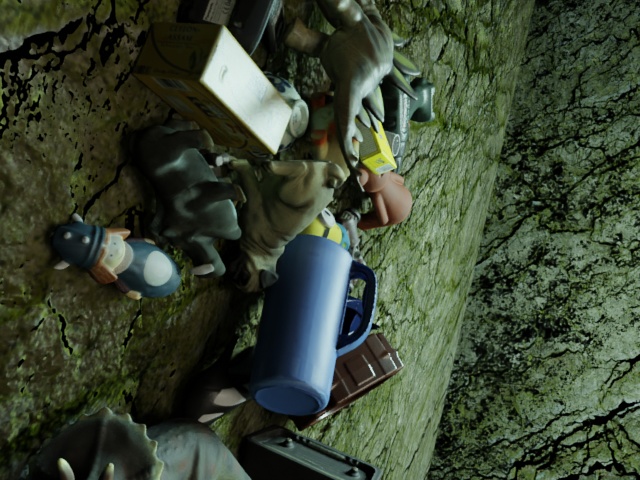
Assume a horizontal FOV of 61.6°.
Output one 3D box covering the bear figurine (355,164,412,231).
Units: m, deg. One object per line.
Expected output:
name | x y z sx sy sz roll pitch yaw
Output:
bear figurine | 0.104 -0.108 1.104 0.195 0.132 0.120 39 64 -42

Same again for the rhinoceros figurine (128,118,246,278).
rhinoceros figurine | -0.145 -0.042 0.603 0.112 0.073 0.190 -28 122 -16

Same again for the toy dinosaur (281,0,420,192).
toy dinosaur | 0.053 -0.259 0.756 0.198 0.105 0.471 40 45 -23

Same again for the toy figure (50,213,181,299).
toy figure | -0.207 0.019 0.560 0.154 0.058 0.064 41 27 -60

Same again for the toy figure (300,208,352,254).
toy figure | 0.001 -0.001 0.947 0.089 0.082 0.180 -69 156 -15

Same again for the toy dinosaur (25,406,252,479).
toy dinosaur | -0.184 0.281 0.639 0.404 0.131 0.192 9 94 -66

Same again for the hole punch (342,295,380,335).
hole punch | 0.030 0.131 1.014 0.116 0.142 0.092 -17 110 -51

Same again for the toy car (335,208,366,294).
toy car | 0.063 0.028 1.120 0.089 0.053 0.201 -57 146 -43

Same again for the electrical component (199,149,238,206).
electrical component | -0.139 -0.066 0.669 0.078 0.045 0.102 -34 130 -57

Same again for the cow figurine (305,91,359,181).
cow figurine | 0.020 -0.166 0.840 0.127 0.086 0.195 89 -3 -46

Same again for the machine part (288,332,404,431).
machine part | 0.037 0.258 0.990 0.201 0.087 0.201 -22 158 -26

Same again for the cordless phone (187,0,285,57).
cordless phone | -0.085 -0.264 0.673 0.184 0.089 0.146 68 38 -79

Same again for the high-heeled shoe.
high-heeled shoe | -0.113 0.232 0.821 0.145 0.086 0.248 -66 148 -15

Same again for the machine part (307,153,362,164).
machine part | 0.017 -0.129 0.943 0.139 0.039 0.084 -37 132 -27

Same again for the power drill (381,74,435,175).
power drill | 0.193 -0.276 1.233 0.207 0.086 0.231 -37 131 -44

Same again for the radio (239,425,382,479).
radio | -0.014 0.399 0.922 0.131 0.230 0.073 16 91 -68

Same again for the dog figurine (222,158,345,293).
dog figurine | -0.050 -0.016 0.741 0.121 0.173 0.190 -12 105 -51

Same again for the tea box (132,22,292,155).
tea box | -0.115 -0.168 0.614 0.169 0.098 0.068 38 68 -64
